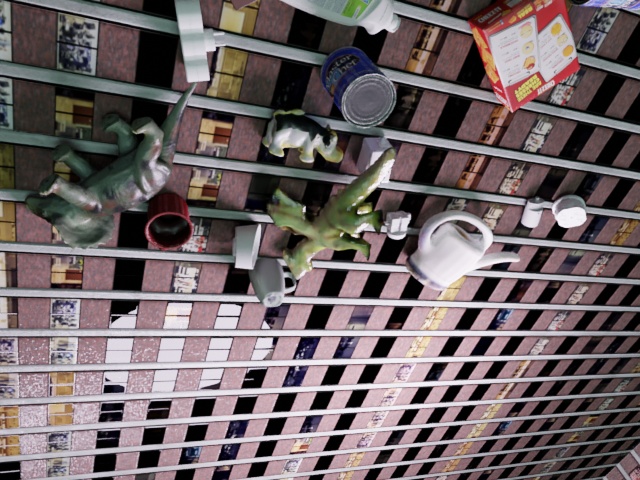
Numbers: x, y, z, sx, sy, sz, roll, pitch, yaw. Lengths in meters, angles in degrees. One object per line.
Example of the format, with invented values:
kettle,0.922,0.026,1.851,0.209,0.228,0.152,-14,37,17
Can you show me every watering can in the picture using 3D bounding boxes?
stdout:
watering can,0.364,0.046,1.335,0.344,0.106,0.221,29,115,-34

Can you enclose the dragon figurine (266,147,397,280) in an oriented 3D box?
dragon figurine,0.003,-0.056,1.115,0.243,0.125,0.400,7,133,-6
